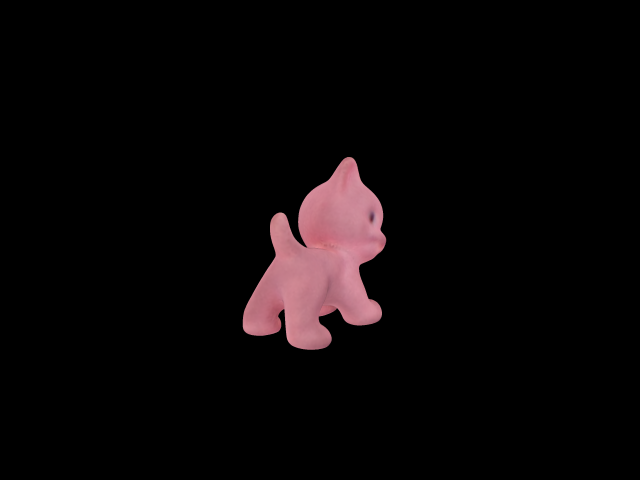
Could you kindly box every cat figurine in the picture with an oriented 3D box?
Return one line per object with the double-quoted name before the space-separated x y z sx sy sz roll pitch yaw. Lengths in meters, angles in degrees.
"cat figurine" 0.004 0.001 0.400 0.067 0.118 0.128 6 10 32
